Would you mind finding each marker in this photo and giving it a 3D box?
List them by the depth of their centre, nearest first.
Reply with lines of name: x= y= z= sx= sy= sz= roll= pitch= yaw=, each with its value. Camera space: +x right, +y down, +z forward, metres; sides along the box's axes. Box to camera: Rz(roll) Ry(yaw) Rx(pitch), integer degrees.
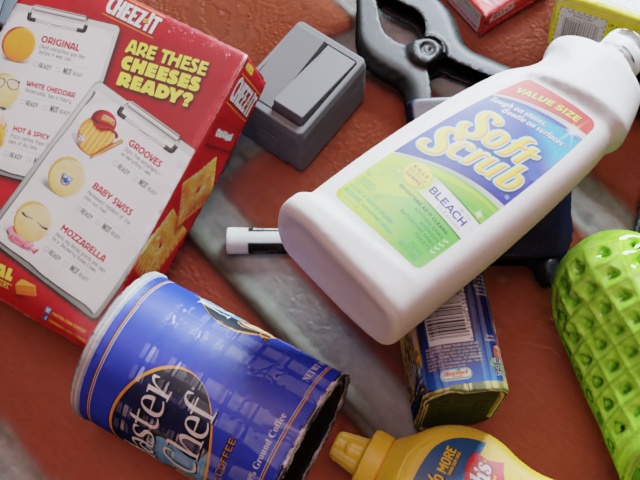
marker: x=-0.005 y=0.001 z=0.747 sx=0.121 sy=0.020 sz=0.020 roll=1 pitch=65 yaw=1

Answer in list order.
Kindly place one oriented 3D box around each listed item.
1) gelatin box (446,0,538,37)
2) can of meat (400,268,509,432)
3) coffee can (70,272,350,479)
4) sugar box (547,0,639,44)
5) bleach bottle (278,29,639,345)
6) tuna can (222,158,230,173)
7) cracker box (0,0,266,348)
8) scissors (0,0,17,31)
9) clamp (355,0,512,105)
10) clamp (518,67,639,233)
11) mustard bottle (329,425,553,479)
gelatin box: x=0.129 y=-0.213 z=0.839 sx=0.073 sy=0.030 sz=0.089 roll=-32 pitch=68 yaw=-13
can of meat: x=0.080 y=0.068 z=0.670 sx=0.057 sy=0.102 sz=0.084 roll=-7 pitch=67 yaw=-2
coffee can: x=-0.067 y=0.096 z=0.658 sx=0.140 sy=0.103 sz=0.102 roll=27 pitch=68 yaw=12
sugar box: x=0.239 y=-0.191 z=0.789 sx=0.093 sy=0.048 sz=0.176 roll=22 pitch=45 yaw=16
bleach bottle: x=0.099 y=-0.052 z=0.635 sx=0.250 sy=0.068 sz=0.103 roll=-40 pitch=74 yaw=-19
tuna can: x=-0.106 y=-0.075 z=0.776 sx=0.086 sy=0.034 sz=0.086 roll=0 pitch=65 yaw=1
cracker box: x=-0.158 y=-0.054 z=0.715 sx=0.164 sy=0.072 sz=0.213 roll=27 pitch=87 yaw=12
scissors: x=-0.254 y=-0.197 z=0.845 sx=0.096 sy=0.016 sz=0.202 roll=-5 pitch=65 yaw=-2
clamp: x=0.091 y=-0.134 z=0.800 sx=0.120 sy=0.039 sz=0.171 roll=-22 pitch=73 yaw=-17
clamp: x=0.244 y=-0.101 z=0.773 sx=0.209 sy=0.036 sz=0.164 roll=-38 pitch=81 yaw=-19
mustard bottle: x=0.094 y=0.167 z=0.647 sx=0.192 sy=0.058 sz=0.096 roll=25 pitch=68 yaw=12
